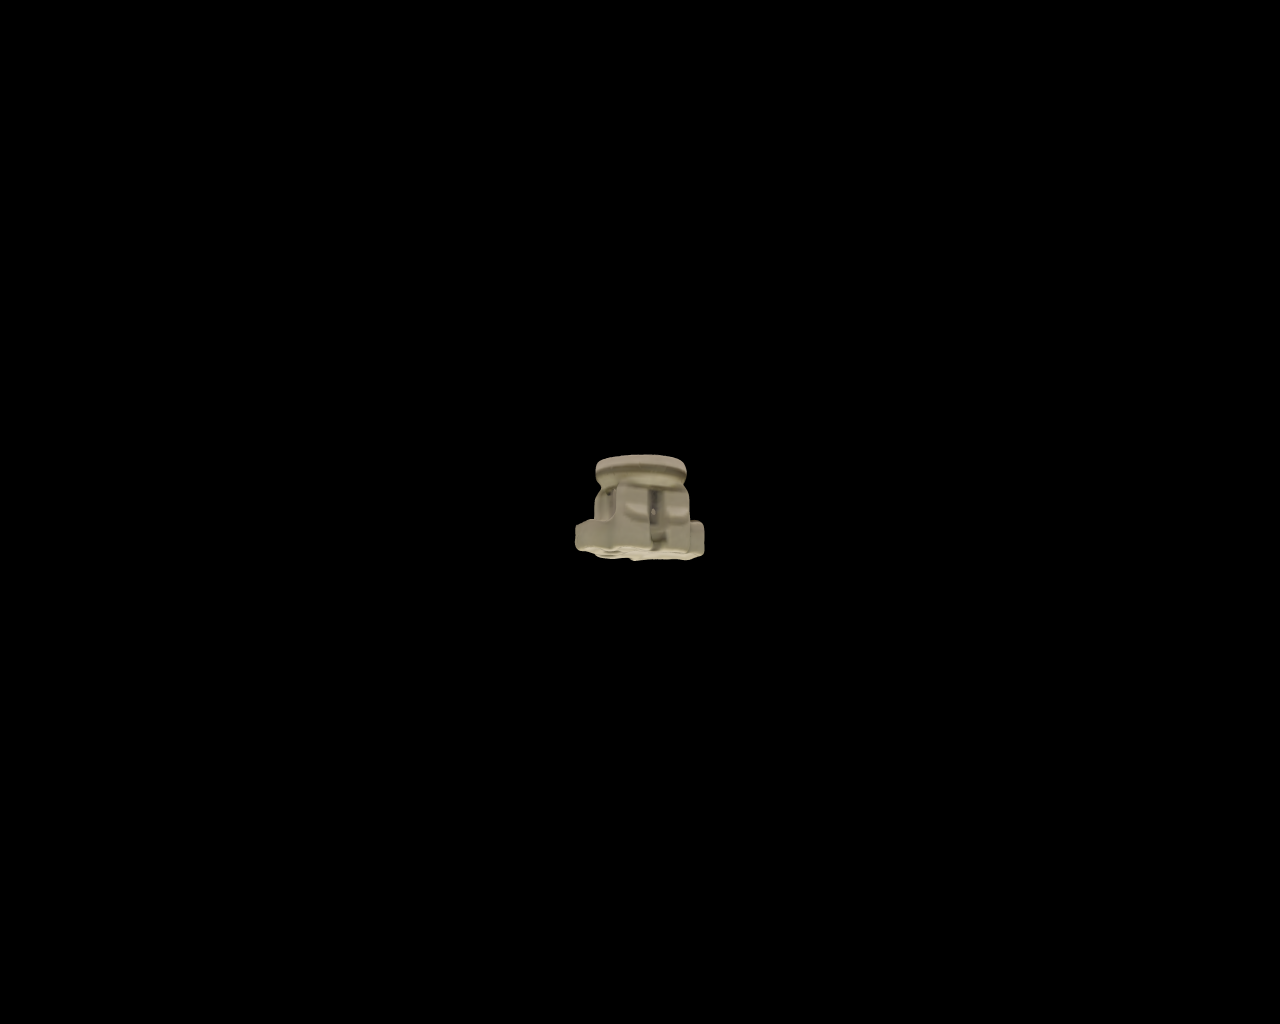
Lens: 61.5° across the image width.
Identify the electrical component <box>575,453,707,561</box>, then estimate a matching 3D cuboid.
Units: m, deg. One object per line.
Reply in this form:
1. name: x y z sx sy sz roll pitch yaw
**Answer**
1. electrical component: 0.001 -0.003 0.650 0.078 0.057 0.058 5 -11 -24
